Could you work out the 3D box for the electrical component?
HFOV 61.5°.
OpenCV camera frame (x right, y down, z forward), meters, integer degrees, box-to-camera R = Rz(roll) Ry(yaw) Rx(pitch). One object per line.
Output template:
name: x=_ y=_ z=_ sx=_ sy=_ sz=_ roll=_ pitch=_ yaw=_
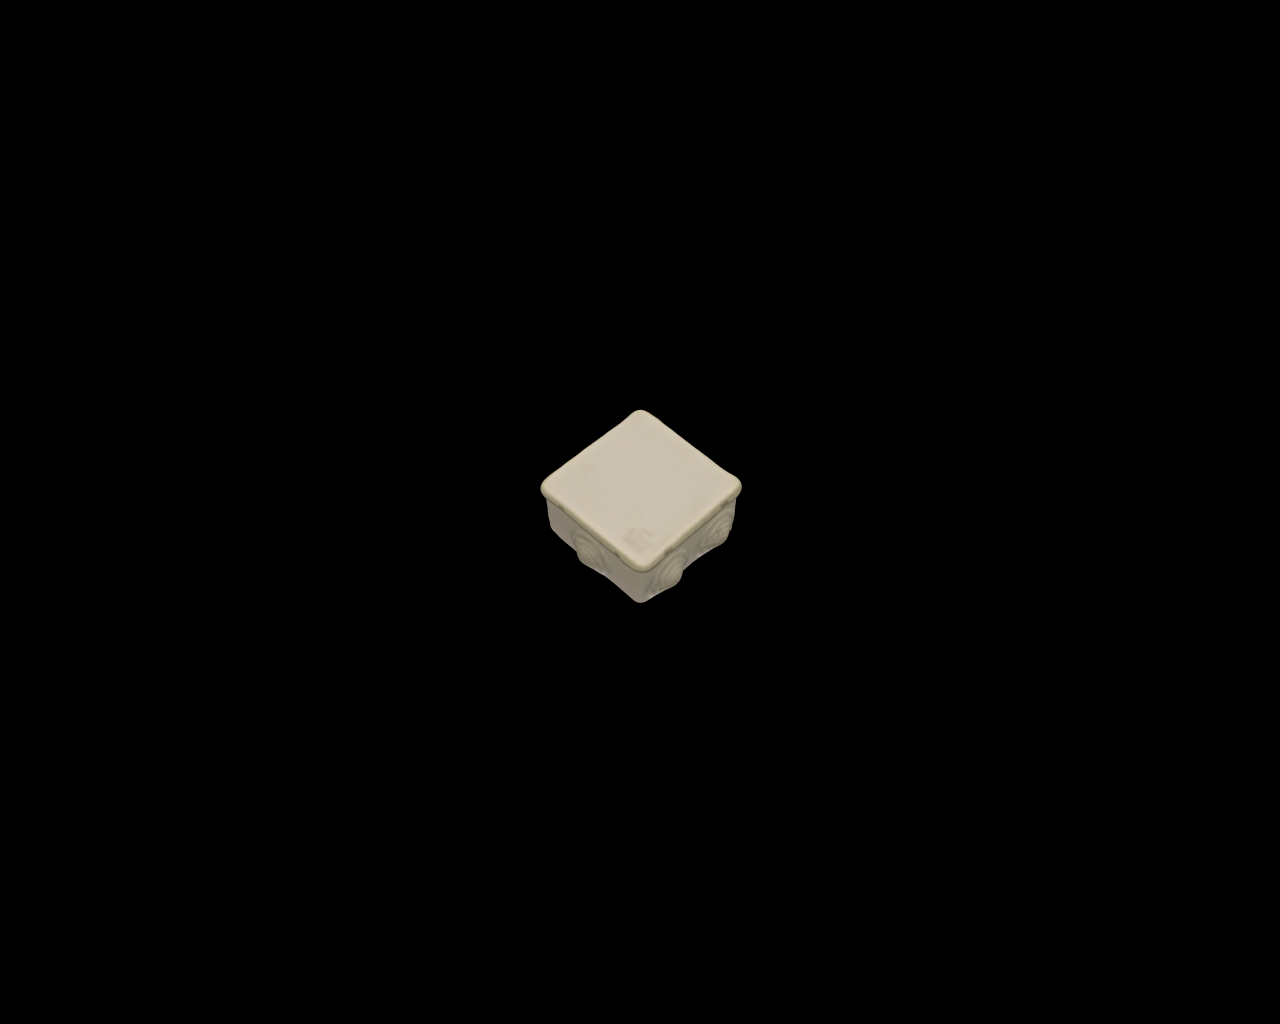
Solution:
electrical component: x=0.001 y=-0.003 z=0.650 sx=0.100 sy=0.048 sz=0.100 roll=39 pitch=63 yaw=25
